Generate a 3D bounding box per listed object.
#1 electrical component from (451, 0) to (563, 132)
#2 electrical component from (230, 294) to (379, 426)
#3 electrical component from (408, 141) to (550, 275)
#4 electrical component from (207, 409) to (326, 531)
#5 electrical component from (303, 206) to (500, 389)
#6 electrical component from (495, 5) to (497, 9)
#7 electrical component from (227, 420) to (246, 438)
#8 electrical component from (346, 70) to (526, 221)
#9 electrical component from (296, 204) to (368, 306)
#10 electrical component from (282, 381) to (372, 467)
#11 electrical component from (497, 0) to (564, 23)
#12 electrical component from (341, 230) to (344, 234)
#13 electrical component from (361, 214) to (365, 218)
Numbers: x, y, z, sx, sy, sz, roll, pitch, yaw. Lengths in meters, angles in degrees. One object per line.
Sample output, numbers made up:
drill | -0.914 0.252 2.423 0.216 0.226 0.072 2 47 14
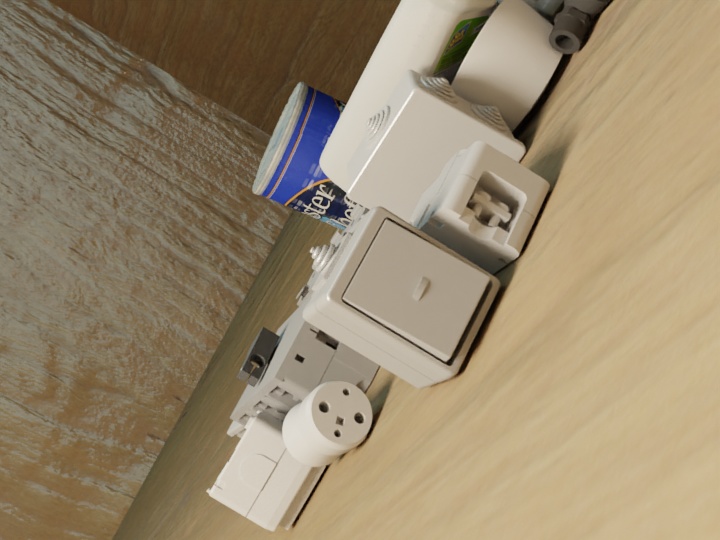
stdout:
electrical component | 0.100 -0.142 0.766 0.099 0.064 0.099 -58 7 11
electrical component | -0.037 0.077 0.821 0.089 0.062 0.150 -62 8 -25
electrical component | 0.063 -0.030 0.617 0.055 0.050 0.089 -62 8 -24
electrical component | -0.063 0.141 0.763 0.061 0.061 0.096 -59 -1 -5
electrical component | 0.017 0.012 0.573 0.061 0.096 0.061 -61 8 -19
electrical component | 0.088 -0.172 0.868 0.099 0.048 0.099 -79 -18 -71
electrical component | -0.068 0.112 0.941 0.099 0.048 0.100 -62 8 -21
electrical component | 0.048 -0.075 0.722 0.099 0.100 0.048 -56 20 23
electrical component | 0.000 0.000 0.877 0.121 0.063 0.078 -51 10 48
electrical component | -0.021 0.098 0.688 0.045 0.045 0.055 -63 8 -30
electrical component | 0.145 -0.233 0.872 0.057 0.058 0.078 -52 9 30
electrical component | -0.010 0.005 0.991 0.083 0.047 0.075 -58 7 11
electrical component | 0.037 -0.049 0.796 0.079 0.044 0.077 -9 -27 -34
